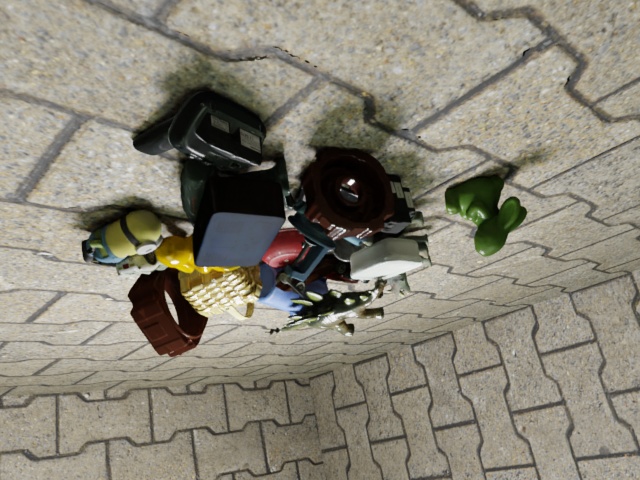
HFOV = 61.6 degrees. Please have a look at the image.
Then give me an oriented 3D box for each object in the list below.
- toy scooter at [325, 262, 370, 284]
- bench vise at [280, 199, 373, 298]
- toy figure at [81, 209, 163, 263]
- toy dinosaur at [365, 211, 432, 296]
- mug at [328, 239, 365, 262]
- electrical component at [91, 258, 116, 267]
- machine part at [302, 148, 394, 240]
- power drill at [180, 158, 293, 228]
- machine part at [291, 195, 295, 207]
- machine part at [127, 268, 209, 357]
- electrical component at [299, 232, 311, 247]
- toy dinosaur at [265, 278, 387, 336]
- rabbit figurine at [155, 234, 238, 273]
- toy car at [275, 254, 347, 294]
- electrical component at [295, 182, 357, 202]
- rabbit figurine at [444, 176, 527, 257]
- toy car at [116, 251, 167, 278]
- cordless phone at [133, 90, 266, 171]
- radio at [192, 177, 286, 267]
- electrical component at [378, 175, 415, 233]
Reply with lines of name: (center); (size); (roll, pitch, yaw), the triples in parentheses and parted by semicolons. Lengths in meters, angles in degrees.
toy scooter: (0.067, 0.086, 1.536); (0.135, 0.075, 0.184); (8, -178, 23)
bench vise: (0.003, 0.002, 1.171); (0.223, 0.129, 0.240); (25, 104, -46)
toy figure: (-0.400, -0.004, 1.075); (0.180, 0.082, 0.089); (-11, 129, 21)
toy dinosaur: (0.181, 0.015, 1.374); (0.192, 0.131, 0.404); (-11, 151, 12)
mug: (0.063, 0.022, 1.373); (0.110, 0.081, 0.107); (-14, 171, 6)
electrical component: (-0.468, 0.036, 1.200); (0.102, 0.045, 0.078); (12, 177, -41)
machine part: (0.051, -0.083, 0.980); (0.179, 0.179, 0.056); (-1, 160, -25)
power drill: (-0.156, -0.087, 1.005); (0.207, 0.086, 0.231); (-2, 156, -2)
machine part: (-0.110, -0.067, 1.122); (0.084, 0.039, 0.139); (17, 148, -36)
machine part: (-0.362, 0.163, 1.309); (0.087, 0.200, 0.201); (-23, -158, 11)
electrical component: (-0.003, -0.009, 1.281); (0.094, 0.063, 0.021); (-3, 157, -21)
toy dinosaur: (0.016, 0.194, 1.449); (0.198, 0.105, 0.471); (12, 148, -30)
rabbit figurine: (-0.272, 0.015, 1.152); (0.173, 0.121, 0.162); (-8, 178, -33)
toy car: (-0.024, 0.080, 1.386); (0.202, 0.089, 0.053); (-21, 122, -33)
electrical component: (0.016, -0.088, 1.053); (0.119, 0.048, 0.075); (24, 153, -6)
rabbit figurine: (0.386, -0.049, 1.223); (0.159, 0.170, 0.121); (-22, 157, 28)
toy car: (-0.378, 0.048, 1.194); (0.074, 0.056, 0.201); (-15, 179, 10)
cordless phone: (-0.191, -0.149, 0.840); (0.184, 0.088, 0.146); (-12, 163, 35)
radio: (-0.150, -0.024, 0.965); (0.131, 0.073, 0.229); (1, 156, -21)
electrical component: (0.132, -0.075, 1.111); (0.134, 0.115, 0.058); (4, 157, -29)
